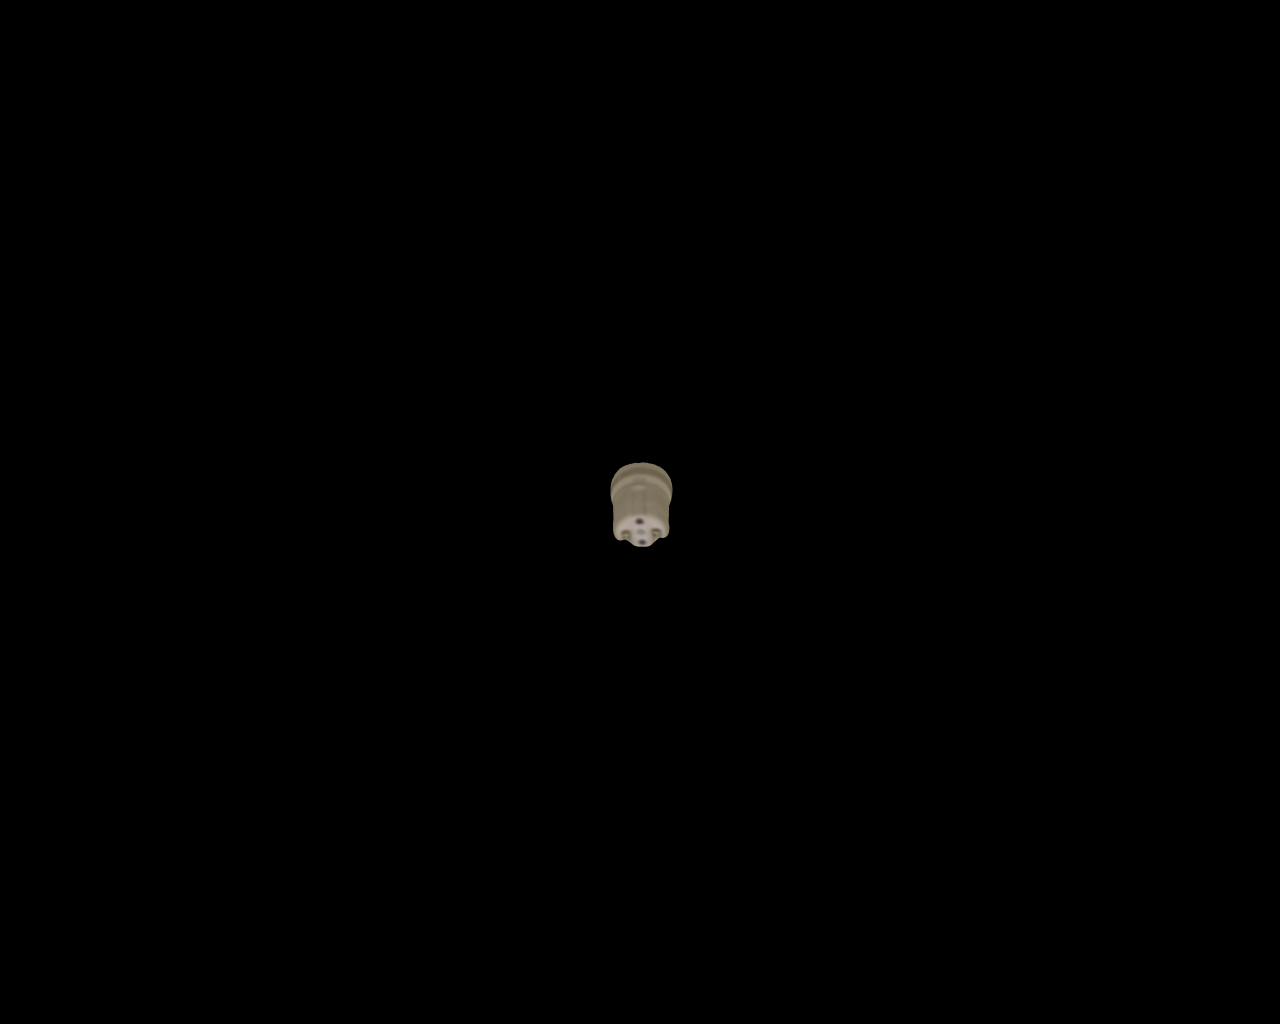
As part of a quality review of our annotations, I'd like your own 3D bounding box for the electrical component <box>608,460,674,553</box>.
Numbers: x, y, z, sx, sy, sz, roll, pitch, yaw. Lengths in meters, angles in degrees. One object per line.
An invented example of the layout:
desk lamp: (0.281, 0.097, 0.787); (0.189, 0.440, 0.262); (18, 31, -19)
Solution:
electrical component: (0.001, -0.003, 0.650); (0.040, 0.040, 0.046); (0, 40, 0)
